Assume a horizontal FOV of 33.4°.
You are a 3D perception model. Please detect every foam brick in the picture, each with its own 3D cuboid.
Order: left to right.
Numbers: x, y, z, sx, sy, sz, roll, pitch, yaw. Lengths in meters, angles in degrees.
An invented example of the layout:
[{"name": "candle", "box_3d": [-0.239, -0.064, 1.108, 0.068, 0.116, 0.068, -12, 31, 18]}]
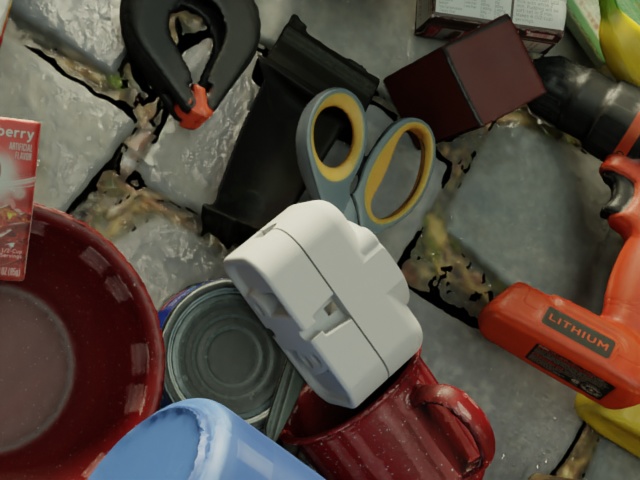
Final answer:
[{"name": "foam brick", "box_3d": [0.084, -0.091, 0.631, 0.053, 0.078, 0.051, -29, 96, -21]}]

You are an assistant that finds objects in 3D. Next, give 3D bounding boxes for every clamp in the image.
[{"name": "clamp", "box_3d": [-0.082, -0.150, 0.593, 0.120, 0.039, 0.171, 8, 74, -13]}]

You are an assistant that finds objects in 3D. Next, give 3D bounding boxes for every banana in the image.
[{"name": "banana", "box_3d": [0.248, -0.121, 0.709, 0.197, 0.037, 0.070, 3, 114, -36]}]

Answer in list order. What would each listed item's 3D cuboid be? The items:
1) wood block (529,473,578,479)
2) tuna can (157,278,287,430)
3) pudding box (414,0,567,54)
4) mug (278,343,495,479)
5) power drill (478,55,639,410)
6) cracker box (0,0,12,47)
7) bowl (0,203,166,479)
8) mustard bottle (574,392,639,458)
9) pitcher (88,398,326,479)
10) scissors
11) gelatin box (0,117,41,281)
[{"name": "wood block", "box_3d": [0.170, 0.192, 0.560, 0.090, 0.206, 0.091, -40, 99, -22]}, {"name": "tuna can", "box_3d": [-0.051, 0.064, 0.580, 0.086, 0.034, 0.086, 3, 82, -22]}, {"name": "pudding box", "box_3d": [0.109, -0.179, 0.668, 0.090, 0.039, 0.113, 6, 79, -9]}, {"name": "mug", "box_3d": [0.045, 0.106, 0.573, 0.081, 0.117, 0.093, 55, 46, -13]}, {"name": "power drill", "box_3d": [0.172, -0.008, 0.644, 0.184, 0.057, 0.187, 30, 73, 12]}, {"name": "cracker box", "box_3d": [-0.226, -0.161, 0.518, 0.164, 0.072, 0.213, 14, 77, -21]}, {"name": "bowl", "box_3d": [-0.160, 0.063, 0.524, 0.161, 0.055, 0.162, 3, 82, -22]}, {"name": "mustard bottle", "box_3d": [0.241, 0.048, 0.688, 0.096, 0.058, 0.191, 31, 73, -10]}, {"name": "pitcher", "box_3d": [0.005, 0.179, 0.503, 0.242, 0.145, 0.149, 44, 78, -24]}, {"name": "scissors", "box_3d": [-0.004, 0.001, 0.579, 0.096, 0.016, 0.201, 43, 67, -20]}, {"name": "gelatin box", "box_3d": [-0.174, -0.022, 0.475, 0.089, 0.030, 0.073, 6, 92, -22]}]
